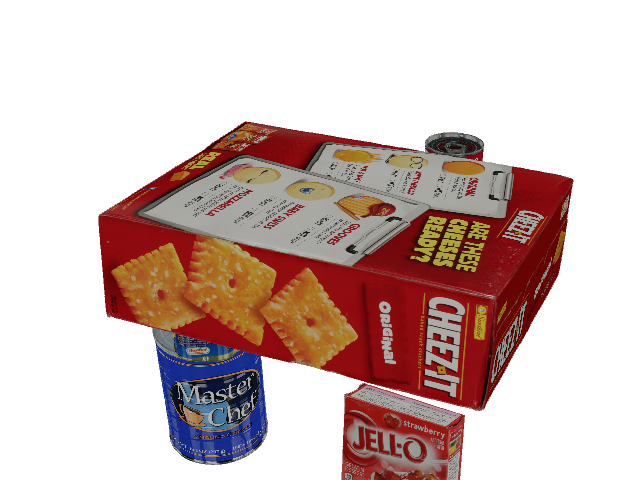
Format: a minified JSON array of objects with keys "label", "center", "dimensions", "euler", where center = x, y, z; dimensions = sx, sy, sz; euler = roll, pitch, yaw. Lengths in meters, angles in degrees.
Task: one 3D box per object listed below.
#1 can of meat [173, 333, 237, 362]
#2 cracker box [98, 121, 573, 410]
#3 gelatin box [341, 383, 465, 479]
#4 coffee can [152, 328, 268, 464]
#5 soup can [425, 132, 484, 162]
[{"label":"can of meat","center":[-0.095,0.039,0.868],"dimensions":[0.057,0.084,0.102],"euler":[-3,26,-3]},{"label":"cracker box","center":[0.013,0.004,0.588],"dimensions":[0.214,0.072,0.164],"euler":[12,28,22]},{"label":"gelatin box","center":[0.058,0.152,0.777],"dimensions":[0.089,0.073,0.030],"euler":[13,21,32]},{"label":"coffee can","center":[-0.107,0.136,1.061],"dimensions":[0.103,0.140,0.103],"euler":[-2,33,1]},{"label":"soup can","center":[0.155,-0.068,1.256],"dimensions":[0.068,0.102,0.068],"euler":[0,27,0]}]
